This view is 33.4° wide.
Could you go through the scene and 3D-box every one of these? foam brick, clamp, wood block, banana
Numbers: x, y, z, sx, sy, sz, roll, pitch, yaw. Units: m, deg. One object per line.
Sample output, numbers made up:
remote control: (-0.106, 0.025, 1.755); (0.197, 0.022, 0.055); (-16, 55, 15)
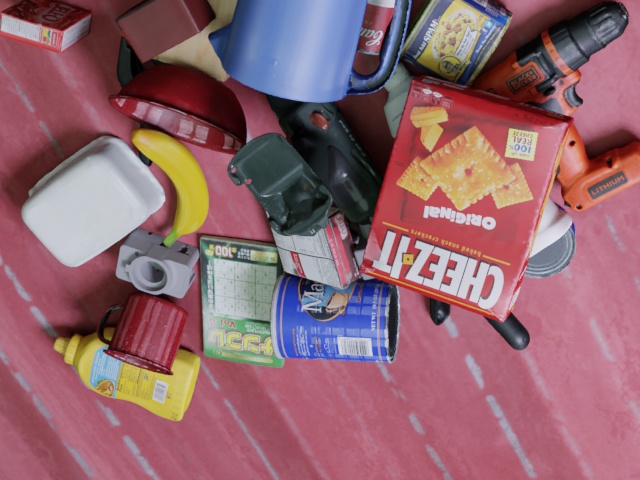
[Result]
foam brick: (-0.154, -0.223, 1.072); (0.078, 0.053, 0.051); (-22, 110, 25)
clamp: (0.150, 0.032, 1.191); (0.165, 0.036, 0.210); (19, 141, 54)
wood block: (-0.107, -0.285, 1.110); (0.090, 0.090, 0.206); (19, 121, 4)
banana: (-0.167, -0.066, 1.244); (0.037, 0.069, 0.198); (42, 155, 34)
clamp: (-0.172, -0.167, 1.221); (0.120, 0.039, 0.171); (-9, 122, 10)

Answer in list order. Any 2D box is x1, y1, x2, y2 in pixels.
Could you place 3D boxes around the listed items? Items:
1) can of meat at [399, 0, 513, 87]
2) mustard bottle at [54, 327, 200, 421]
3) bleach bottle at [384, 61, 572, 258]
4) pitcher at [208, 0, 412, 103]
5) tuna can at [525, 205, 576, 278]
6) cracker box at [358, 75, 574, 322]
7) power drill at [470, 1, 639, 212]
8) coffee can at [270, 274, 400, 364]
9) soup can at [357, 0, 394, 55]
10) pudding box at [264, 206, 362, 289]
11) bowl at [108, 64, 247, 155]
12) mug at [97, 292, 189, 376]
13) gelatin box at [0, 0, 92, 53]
can of meat: (0.139, -0.215, 1.110); (0.084, 0.057, 0.102); (30, 120, -5)
mustard bottle: (-0.259, 0.167, 1.409); (0.191, 0.058, 0.096); (18, 119, 3)
bleach bottle: (0.156, -0.089, 1.151); (0.103, 0.068, 0.251); (-37, 91, 31)
pitcher: (0.003, -0.260, 1.024); (0.145, 0.148, 0.243); (42, 126, 42)
tuna can: (0.247, -0.002, 1.211); (0.086, 0.033, 0.086); (6, 119, 10)
cracker box: (0.147, -0.044, 1.090); (0.164, 0.072, 0.214); (19, 106, 15)
power drill: (0.275, -0.136, 1.120); (0.185, 0.057, 0.187); (-30, 105, 29)
coffee can: (0.020, 0.094, 1.277); (0.140, 0.102, 0.103); (1, 118, 12)
soup can: (0.057, -0.252, 1.103); (0.068, 0.068, 0.102); (17, 120, 4)
pudding box: (-0.008, 0.002, 1.240); (0.114, 0.039, 0.090); (13, 126, 48)
bowl: (-0.142, -0.145, 1.145); (0.162, 0.162, 0.055); (19, 83, 3)
mug: (-0.224, 0.114, 1.337); (0.117, 0.081, 0.093); (12, 164, 21)
gelatin box: (-0.303, -0.241, 1.182); (0.073, 0.089, 0.030); (18, 118, 3)
